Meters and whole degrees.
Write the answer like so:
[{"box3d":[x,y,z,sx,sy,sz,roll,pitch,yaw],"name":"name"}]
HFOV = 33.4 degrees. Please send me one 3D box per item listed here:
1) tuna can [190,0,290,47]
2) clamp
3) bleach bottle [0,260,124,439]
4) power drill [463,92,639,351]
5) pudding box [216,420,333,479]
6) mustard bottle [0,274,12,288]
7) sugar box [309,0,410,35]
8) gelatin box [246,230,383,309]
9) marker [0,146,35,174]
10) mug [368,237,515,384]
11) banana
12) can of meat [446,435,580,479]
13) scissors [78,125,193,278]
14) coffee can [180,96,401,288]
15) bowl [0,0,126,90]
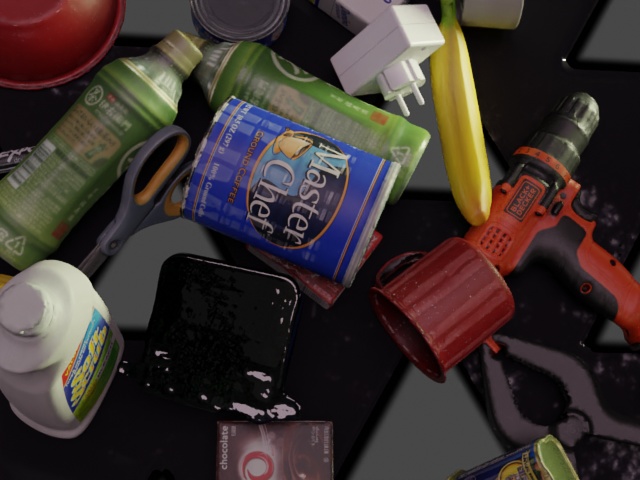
[{"box3d":[-0.069,-0.203,0.918,0.086,0.034,0.086,1,76,-5],"name":"tuna can"},{"box3d":[0.210,0.150,0.852,0.164,0.036,0.210,-34,79,-4],"name":"clamp"},{"box3d":[-0.185,0.075,0.726,0.068,0.251,0.102,26,75,1],"name":"bleach bottle"},{"box3d":[0.233,-0.011,0.888,0.188,0.057,0.184,34,80,6],"name":"power drill"},{"box3d":[-0.036,0.196,0.820,0.090,0.039,0.113,1,75,-4],"name":"pudding box"},{"box3d":[-0.319,0.034,0.804,0.191,0.096,0.058,16,76,-1],"name":"mustard bottle"},{"box3d":[0.005,-0.258,0.933,0.176,0.048,0.093,38,76,0],"name":"sugar box"},{"box3d":[-0.006,0.001,0.875,0.089,0.030,0.073,37,76,4],"name":"gelatin box"},{"box3d":[-0.247,-0.066,0.875,0.121,0.020,0.020,-12,78,-8],"name":"marker"},{"box3d":[0.092,0.046,0.848,0.081,0.093,0.117,-37,41,-12],"name":"mug"},{"box3d":[0.115,-0.100,0.892,0.037,0.069,0.198,-11,76,14],"name":"banana"},{"box3d":[0.157,0.208,0.806,0.084,0.057,0.102,-31,79,26],"name":"can of meat"},{"box3d":[-0.152,-0.002,0.862,0.016,0.096,0.202,41,106,33],"name":"scissors"},{"box3d":[-0.022,-0.037,0.814,0.140,0.103,0.102,23,75,3],"name":"coffee can"},{"box3d":[-0.246,-0.210,0.892,0.162,0.055,0.162,1,76,-5],"name":"bowl"}]
